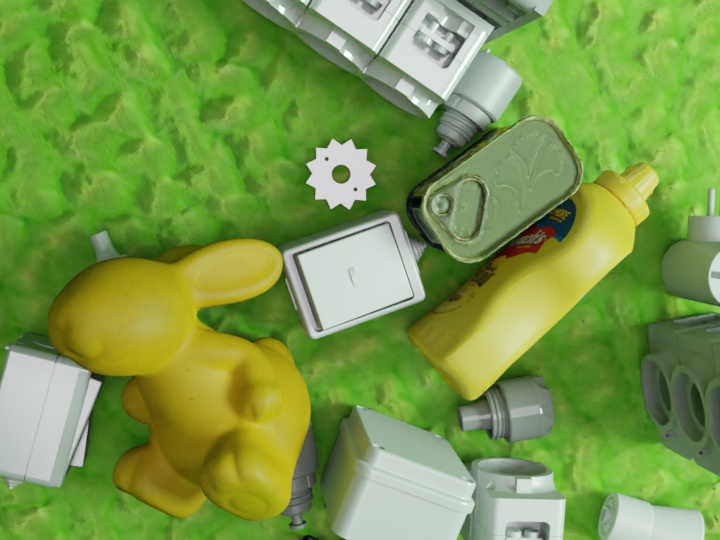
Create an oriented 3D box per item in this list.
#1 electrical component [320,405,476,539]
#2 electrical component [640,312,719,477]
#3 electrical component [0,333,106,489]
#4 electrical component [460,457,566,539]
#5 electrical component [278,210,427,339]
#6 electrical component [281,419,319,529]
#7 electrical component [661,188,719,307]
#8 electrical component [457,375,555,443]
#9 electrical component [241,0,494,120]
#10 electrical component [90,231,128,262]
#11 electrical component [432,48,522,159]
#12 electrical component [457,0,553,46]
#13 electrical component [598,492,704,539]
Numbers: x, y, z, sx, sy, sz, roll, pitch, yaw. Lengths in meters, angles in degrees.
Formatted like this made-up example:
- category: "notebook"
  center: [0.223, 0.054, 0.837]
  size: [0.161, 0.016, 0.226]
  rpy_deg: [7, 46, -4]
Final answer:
- category: "electrical component"
  center: [0.022, 0.136, 0.689]
  size: [0.078, 0.113, 0.057]
  rpy_deg: [21, 94, -8]
- category: "electrical component"
  center: [0.241, 0.083, 0.694]
  size: [0.062, 0.150, 0.089]
  rpy_deg: [-9, 95, -7]
- category: "electrical component"
  center: [-0.201, 0.095, 0.684]
  size: [0.061, 0.062, 0.096]
  rpy_deg: [15, 92, -8]
- category: "electrical component"
  center: [0.099, 0.158, 0.712]
  size: [0.050, 0.089, 0.055]
  rpy_deg: [3, 94, -7]
- category: "electrical component"
  center: [0.000, 0.000, 0.702]
  size: [0.096, 0.061, 0.061]
  rpy_deg: [-19, 96, -5]
- category: "electrical component"
  center: [-0.047, 0.133, 0.717]
  size: [0.040, 0.040, 0.078]
  rpy_deg: [-9, 95, -6]
- category: "electrical component"
  center: [0.239, -0.016, 0.723]
  size: [0.044, 0.077, 0.079]
  rpy_deg: [1, 94, -7]
- category: "electrical component"
  center: [0.098, 0.096, 0.731]
  size: [0.062, 0.043, 0.043]
  rpy_deg: [-9, 95, -5]
- category: "electrical component"
  center: [-0.003, -0.162, 0.676]
  size: [0.150, 0.089, 0.061]
  rpy_deg: [33, 90, -8]
- category: "electrical component"
  center: [-0.158, 0.005, 0.697]
  size: [0.035, 0.035, 0.061]
  rpy_deg: [-23, 93, -5]
- category: "electrical component"
  center: [0.074, -0.109, 0.714]
  size: [0.040, 0.040, 0.078]
  rpy_deg: [34, 90, -8]
- category: "electrical component"
  center: [0.087, -0.197, 0.654]
  size: [0.062, 0.150, 0.089]
  rpy_deg: [32, 90, -10]
- category: "electrical component"
  center: [0.201, 0.180, 0.752]
  size: [0.065, 0.044, 0.044]
  rpy_deg: [17, 92, -3]
